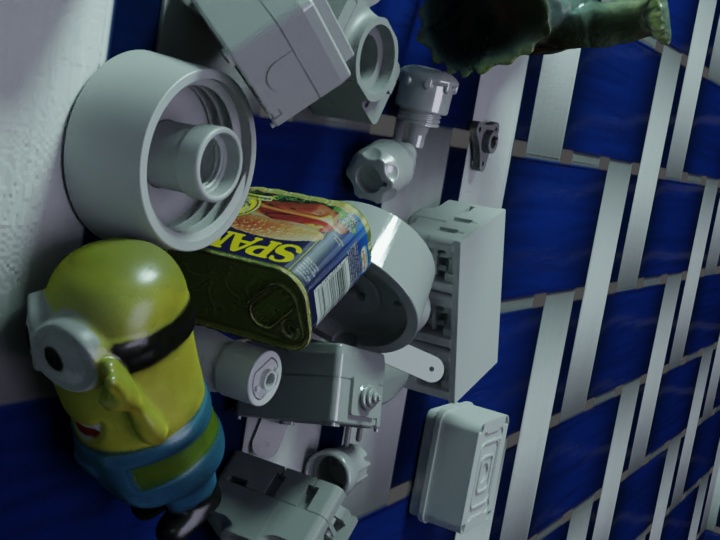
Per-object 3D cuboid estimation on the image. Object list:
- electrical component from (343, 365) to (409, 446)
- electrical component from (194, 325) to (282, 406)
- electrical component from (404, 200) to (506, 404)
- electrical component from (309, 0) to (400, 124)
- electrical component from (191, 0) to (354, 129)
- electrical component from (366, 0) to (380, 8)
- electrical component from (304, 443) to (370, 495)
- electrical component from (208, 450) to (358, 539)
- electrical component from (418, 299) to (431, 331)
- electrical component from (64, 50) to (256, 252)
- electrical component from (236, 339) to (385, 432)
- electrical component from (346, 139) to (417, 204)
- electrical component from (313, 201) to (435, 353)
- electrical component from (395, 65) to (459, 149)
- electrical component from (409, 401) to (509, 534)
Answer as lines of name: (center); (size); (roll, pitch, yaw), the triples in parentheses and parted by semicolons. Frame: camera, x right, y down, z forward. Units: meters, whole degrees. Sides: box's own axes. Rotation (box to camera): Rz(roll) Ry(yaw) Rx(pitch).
electrical component: (-0.001, 0.099, 0.844); (0.077, 0.044, 0.079); (-7, 108, -59)
electrical component: (-0.082, 0.059, 0.661); (0.044, 0.065, 0.044); (-33, 130, -52)
electrical component: (0.076, 0.025, 0.933); (0.089, 0.062, 0.150); (-34, 130, -52)
electrical component: (-0.012, -0.142, 0.709); (0.050, 0.056, 0.089); (-66, 150, -18)
electrical component: (-0.053, -0.139, 0.601); (0.061, 0.096, 0.061); (-34, 141, 0)
electrical component: (-0.005, -0.205, 0.711); (0.044, 0.044, 0.065); (-62, 153, -25)
electrical component: (-0.016, 0.158, 0.849); (0.046, 0.040, 0.040); (-7, 108, -66)
electrical component: (-0.057, 0.169, 0.727); (0.055, 0.089, 0.050); (-57, 146, -31)
electrical component: (0.020, 0.025, 0.852); (0.081, 0.043, 0.043); (22, 82, -61)
electrical component: (-0.099, -0.061, 0.582); (0.108, 0.060, 0.108); (-33, 130, -52)
electrical component: (-0.027, 0.075, 0.727); (0.062, 0.096, 0.061); (21, 72, -57)
electrical component: (0.021, -0.078, 0.810); (0.062, 0.043, 0.043); (-39, 134, -51)
electrical component: (0.000, 0.000, 0.744); (0.060, 0.108, 0.108); (-62, 149, -36)
electrical component: (0.048, -0.126, 0.837); (0.048, 0.048, 0.062); (-10, 117, -59)
electrical component: (0.096, 0.189, 1.043); (0.078, 0.057, 0.113); (-2, 103, -61)
